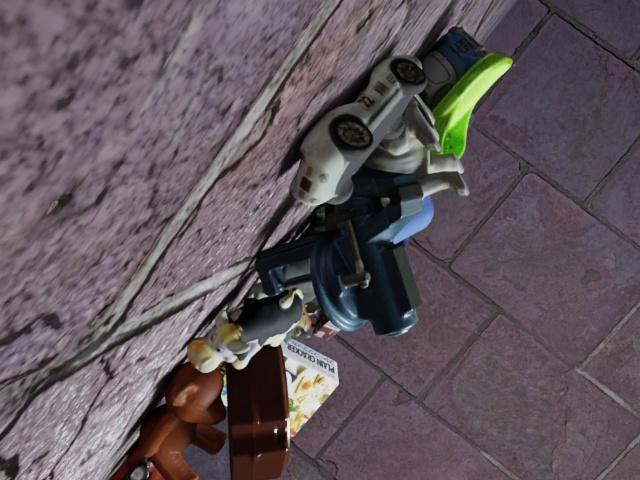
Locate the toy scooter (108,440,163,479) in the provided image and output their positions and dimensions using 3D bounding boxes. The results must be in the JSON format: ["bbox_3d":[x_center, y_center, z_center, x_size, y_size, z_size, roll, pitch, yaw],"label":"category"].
[{"bbox_3d":[-0.317,0.405,0.921,0.184,0.075,0.135,-49,178,35],"label":"toy scooter"}]

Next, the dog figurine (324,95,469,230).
[{"bbox_3d":[0.062,-0.082,0.661,0.191,0.172,0.121,-28,-171,22],"label":"dog figurine"}]

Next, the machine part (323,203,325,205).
[{"bbox_3d":[0.031,-0.085,0.776,0.084,0.039,0.139,-47,178,-5],"label":"machine part"}]

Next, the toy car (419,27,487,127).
[{"bbox_3d":[0.176,-0.223,0.793,0.103,0.109,0.161,-27,158,-22],"label":"toy car"}]

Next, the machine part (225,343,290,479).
[{"bbox_3d":[-0.098,0.246,0.813,0.200,0.087,0.201,102,-16,-50],"label":"machine part"}]

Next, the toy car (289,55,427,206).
[{"bbox_3d":[0.040,-0.106,0.500,0.202,0.056,0.073,-52,170,-37],"label":"toy car"}]

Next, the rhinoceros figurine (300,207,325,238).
[{"bbox_3d":[-0.002,-0.003,0.948,0.112,0.073,0.190,-50,177,41],"label":"rhinoceros figurine"}]

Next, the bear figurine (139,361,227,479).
[{"bbox_3d":[-0.174,0.250,0.758,0.196,0.132,0.120,-47,-179,34],"label":"bear figurine"}]

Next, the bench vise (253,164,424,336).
[{"bbox_3d":[0.008,0.013,0.624,0.241,0.223,0.129,-18,-168,33],"label":"bench vise"}]

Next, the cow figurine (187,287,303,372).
[{"bbox_3d":[-0.089,0.114,0.696,0.098,0.068,0.167,-43,168,34],"label":"cow figurine"}]

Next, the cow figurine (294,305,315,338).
[{"bbox_3d":[-0.097,0.175,1.034,0.195,0.127,0.085,-51,-179,13],"label":"cow figurine"}]

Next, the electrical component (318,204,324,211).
[{"bbox_3d":[0.053,-0.081,0.886,0.119,0.047,0.075,-4,-158,23],"label":"electrical component"}]

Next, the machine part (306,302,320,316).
[{"bbox_3d":[-0.064,0.141,1.186,0.079,0.079,0.243,-50,-167,-33],"label":"machine part"}]

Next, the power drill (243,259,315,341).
[{"bbox_3d":[-0.014,0.089,0.861,0.232,0.086,0.207,12,146,-41],"label":"power drill"}]
